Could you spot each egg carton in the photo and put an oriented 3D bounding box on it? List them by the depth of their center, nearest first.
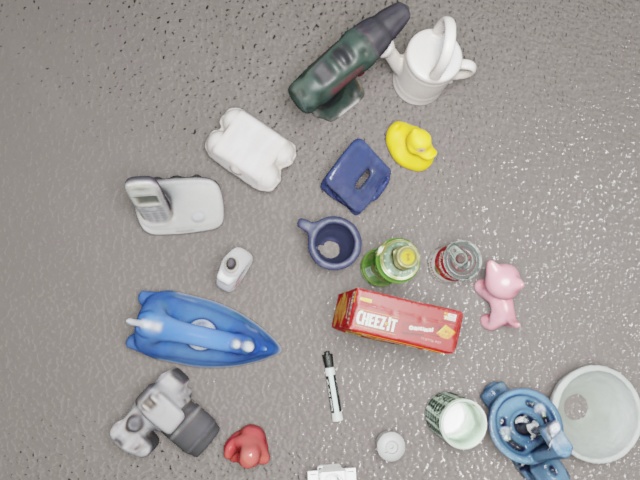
[{"bbox_3d":[-0.123,-0.159,1.014,0.150,0.069,0.107,33,81,-1],"label":"egg carton"}]

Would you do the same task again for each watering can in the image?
[{"bbox_3d":[0.189,-0.316,1.003,0.173,0.194,0.101,-14,84,-7],"label":"watering can"}]

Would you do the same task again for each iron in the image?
[{"bbox_3d":[-0.186,0.155,0.933,0.258,0.141,0.119,12,82,-4],"label":"iron"}]

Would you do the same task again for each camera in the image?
[{"bbox_3d":[-0.244,0.301,0.930,0.137,0.100,0.143,41,81,0],"label":"camera"}]

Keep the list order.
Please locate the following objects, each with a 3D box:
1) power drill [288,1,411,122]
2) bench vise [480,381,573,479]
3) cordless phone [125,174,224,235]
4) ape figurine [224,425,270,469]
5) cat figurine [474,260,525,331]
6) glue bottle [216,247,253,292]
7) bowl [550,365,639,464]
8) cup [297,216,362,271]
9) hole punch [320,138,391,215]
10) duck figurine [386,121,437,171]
[{"bbox_3d":[0.043,-0.288,0.977,0.230,0.208,0.075,-41,88,-9],"label":"power drill"},{"bbox_3d":[0.369,0.330,0.931,0.207,0.219,0.121,42,81,0],"label":"bench vise"},{"bbox_3d":[-0.235,-0.067,0.932,0.147,0.185,0.094,-8,84,-7],"label":"cordless phone"},{"bbox_3d":[-0.117,0.348,0.942,0.078,0.092,0.076,31,81,-1],"label":"ape figurine"},{"bbox_3d":[0.323,0.096,1.006,0.067,0.117,0.128,-12,84,-7],"label":"cat figurine"},{"bbox_3d":[-0.142,0.045,0.935,0.037,0.173,0.078,29,81,-1],"label":"glue bottle"},{"bbox_3d":[0.475,0.304,1.019,0.167,0.074,0.167,1,83,-6],"label":"bowl"},{"bbox_3d":[0.009,0.004,0.995,0.118,0.095,0.092,31,81,-1],"label":"cup"},{"bbox_3d":[0.069,-0.112,1.018,0.101,0.091,0.109,37,81,0],"label":"hole punch"},{"bbox_3d":[0.170,-0.178,1.039,0.077,0.086,0.104,-44,89,-9],"label":"duck figurine"}]
